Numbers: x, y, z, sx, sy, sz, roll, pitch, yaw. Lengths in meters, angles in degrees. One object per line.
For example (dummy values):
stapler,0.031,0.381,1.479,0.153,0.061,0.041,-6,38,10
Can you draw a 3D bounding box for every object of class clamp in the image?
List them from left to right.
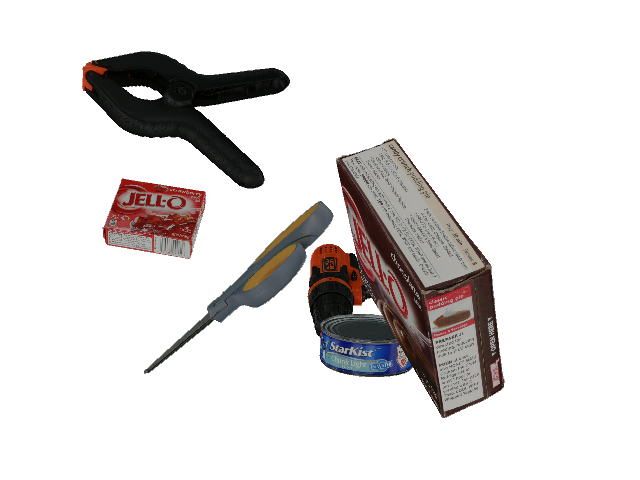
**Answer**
clamp,-0.108,-0.120,0.885,0.171,0.120,0.039,24,-39,-3

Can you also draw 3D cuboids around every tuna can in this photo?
tuna can,0.042,0.092,0.943,0.086,0.034,0.086,3,11,-1

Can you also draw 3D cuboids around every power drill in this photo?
power drill,0.079,0.057,1.228,0.187,0.057,0.184,-1,28,-1

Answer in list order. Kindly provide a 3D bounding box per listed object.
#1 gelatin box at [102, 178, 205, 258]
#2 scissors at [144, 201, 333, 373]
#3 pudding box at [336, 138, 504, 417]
gelatin box,-0.166,-0.023,1.071,0.089,0.030,0.073,10,45,1
scissors,-0.066,0.049,0.741,0.202,0.016,0.096,-44,11,16
pudding box,0.049,0.017,0.532,0.039,0.090,0.114,-23,42,-9
